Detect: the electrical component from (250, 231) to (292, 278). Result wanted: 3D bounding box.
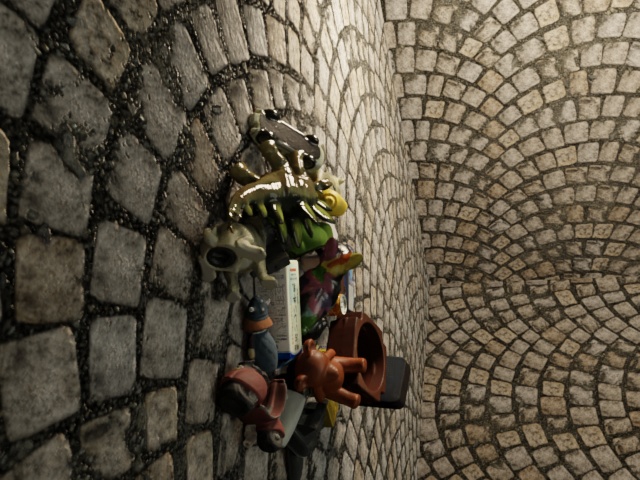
[{"bbox_3d":[-0.102,0.025,1.076,0.078,0.102,0.045,-121,-167,-47],"label":"electrical component"}]

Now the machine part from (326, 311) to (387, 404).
[{"bbox_3d":[0.094,0.299,1.364,0.200,0.087,0.201,48,41,-45],"label":"machine part"}]

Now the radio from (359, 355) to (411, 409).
[{"bbox_3d":[0.127,0.388,1.482,0.073,0.230,0.131,56,38,-50],"label":"radio"}]

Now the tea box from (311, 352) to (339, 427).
[{"bbox_3d":[-0.004,0.373,1.339,0.098,0.068,0.169,-64,147,-56],"label":"tea box"}]

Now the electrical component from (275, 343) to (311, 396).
[{"bbox_3d":[-0.057,0.294,1.212,0.115,0.058,0.134,19,69,-68],"label":"electrical component"}]

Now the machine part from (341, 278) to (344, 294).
[{"bbox_3d":[0.025,0.130,1.502,0.179,0.056,0.179,-5,90,-73],"label":"machine part"}]

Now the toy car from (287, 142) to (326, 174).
[{"bbox_3d":[-0.037,-0.203,1.310,0.161,0.103,0.109,-44,128,-65],"label":"toy car"}]

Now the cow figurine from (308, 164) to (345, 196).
[{"bbox_3d":[0.008,-0.150,1.471,0.194,0.086,0.127,48,42,-55],"label":"cow figurine"}]

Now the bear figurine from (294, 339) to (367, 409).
[{"bbox_3d":[0.022,0.286,1.154,0.195,0.132,0.120,67,34,-65],"label":"bear figurine"}]

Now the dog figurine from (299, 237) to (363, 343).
[{"bbox_3d":[0.005,0.102,1.198,0.219,0.108,0.191,-58,-177,29],"label":"dog figurine"}]

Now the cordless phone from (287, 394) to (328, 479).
[{"bbox_3d":[-0.038,0.460,1.235,0.146,0.089,0.184,-51,145,-65],"label":"cordless phone"}]

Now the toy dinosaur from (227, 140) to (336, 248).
[{"bbox_3d":[-0.071,-0.087,1.022,0.198,0.105,0.471,53,26,11],"label":"toy dinosaur"}]

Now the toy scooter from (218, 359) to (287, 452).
[{"bbox_3d":[-0.110,0.284,0.986,0.183,0.075,0.135,59,30,-25],"label":"toy scooter"}]

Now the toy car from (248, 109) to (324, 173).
[{"bbox_3d":[-0.073,-0.217,1.184,0.201,0.056,0.073,26,57,-32],"label":"toy car"}]

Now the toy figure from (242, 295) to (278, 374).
[{"bbox_3d":[-0.119,0.183,1.048,0.064,0.058,0.154,-22,103,-78],"label":"toy figure"}]

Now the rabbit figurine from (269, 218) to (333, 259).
[{"bbox_3d":[-0.070,-0.046,1.212,0.159,0.121,0.170,-10,78,-65],"label":"rabbit figurine"}]

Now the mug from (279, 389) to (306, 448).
[{"bbox_3d":[-0.079,0.358,1.084,0.109,0.081,0.107,100,5,-63],"label":"mug"}]

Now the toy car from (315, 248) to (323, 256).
[{"bbox_3d":[-0.003,-0.004,1.322,0.202,0.053,0.089,53,40,-2],"label":"toy car"}]

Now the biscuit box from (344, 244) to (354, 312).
[{"bbox_3d":[0.065,0.115,1.615,0.059,0.063,0.202,38,50,-65],"label":"biscuit box"}]

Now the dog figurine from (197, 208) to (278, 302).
[{"bbox_3d":[-0.149,-0.010,0.967,0.191,0.121,0.172,-96,171,-46],"label":"dog figurine"}]
